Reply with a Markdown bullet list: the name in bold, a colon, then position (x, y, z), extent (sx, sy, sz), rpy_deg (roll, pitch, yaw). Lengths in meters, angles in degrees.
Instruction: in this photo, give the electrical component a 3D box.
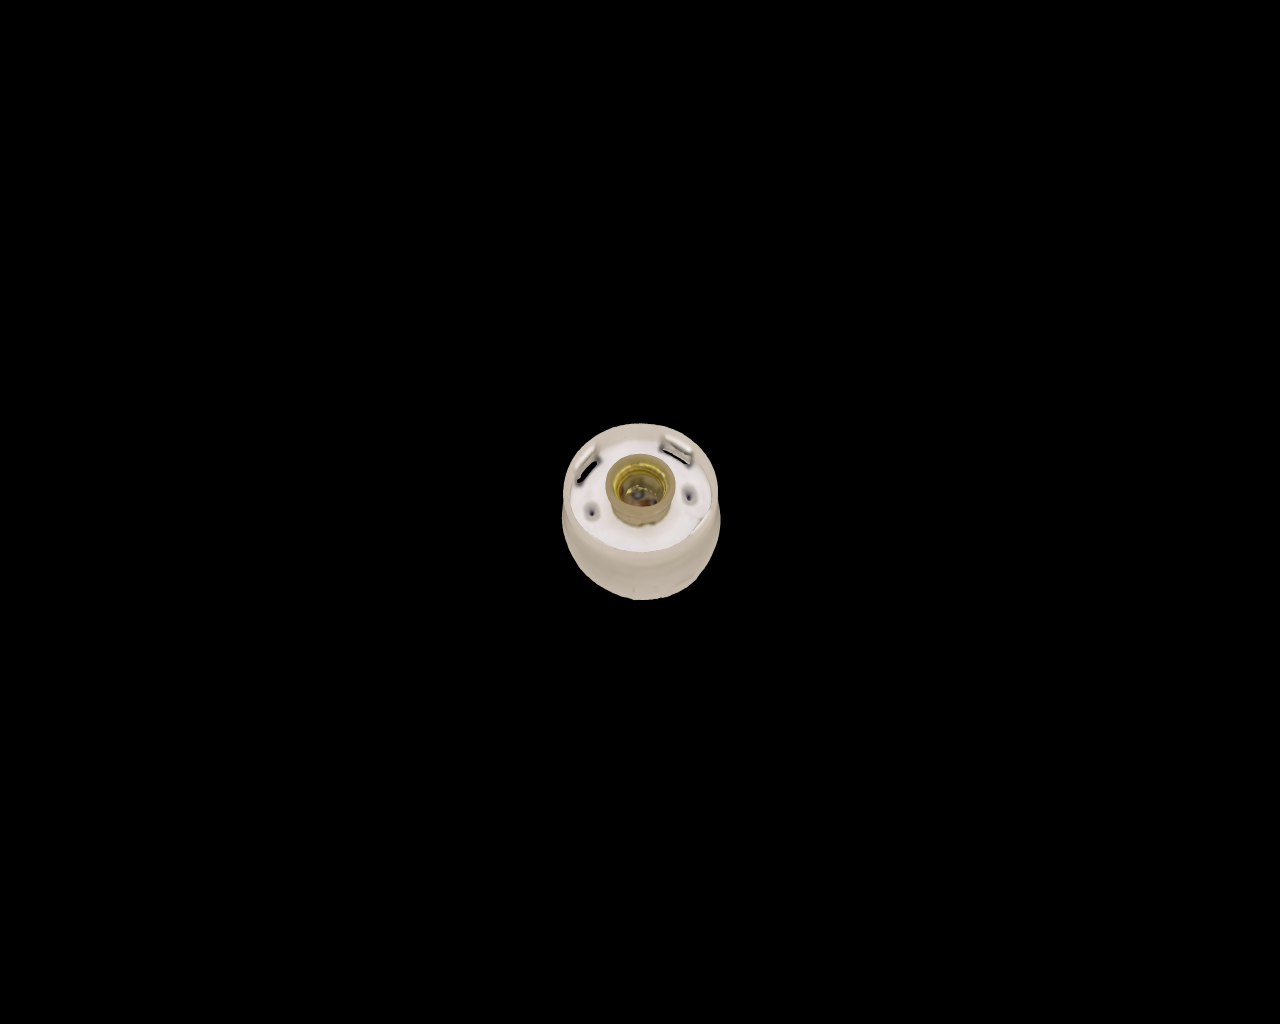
- **electrical component**: position (0.001, -0.003, 0.650), extent (0.099, 0.099, 0.064), rpy_deg (0, -28, 0)
